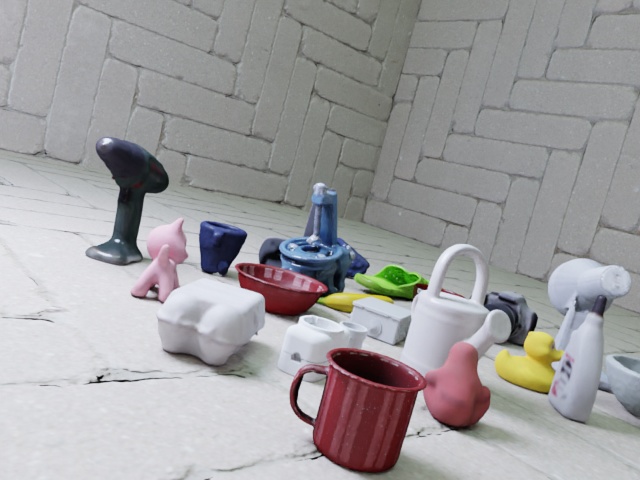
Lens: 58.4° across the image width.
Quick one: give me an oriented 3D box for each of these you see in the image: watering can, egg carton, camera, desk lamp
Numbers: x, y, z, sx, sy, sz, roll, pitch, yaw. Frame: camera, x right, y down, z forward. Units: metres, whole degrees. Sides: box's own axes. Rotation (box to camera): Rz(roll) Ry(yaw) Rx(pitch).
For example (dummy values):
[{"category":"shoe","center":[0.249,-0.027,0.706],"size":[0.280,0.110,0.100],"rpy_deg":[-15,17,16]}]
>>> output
[{"category":"watering can","center":[0.183,0.103,0.772],"size":[0.172,0.194,0.101],"rpy_deg":[20,8,41]},{"category":"egg carton","center":[-0.126,0.095,0.690],"size":[0.107,0.069,0.150],"rpy_deg":[15,6,6]},{"category":"camera","center":[0.361,0.151,1.185],"size":[0.142,0.101,0.137],"rpy_deg":[20,8,38]},{"category":"desk lamp","center":[0.499,0.142,1.067],"size":[0.118,0.213,0.203],"rpy_deg":[15,6,3]}]

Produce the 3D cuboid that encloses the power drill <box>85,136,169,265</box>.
[{"category":"power drill","center":[-0.337,-0.068,0.996],"size":[0.075,0.208,0.230],"rpy_deg":[15,6,5]}]

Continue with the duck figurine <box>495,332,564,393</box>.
[{"category":"duck figurine","center":[0.332,0.184,0.896],"size":[0.104,0.086,0.077],"rpy_deg":[15,6,2]}]

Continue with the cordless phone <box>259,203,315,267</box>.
[{"category":"cordless phone","center":[-0.047,-0.009,1.259],"size":[0.148,0.185,0.094],"rpy_deg":[12,7,-20]}]

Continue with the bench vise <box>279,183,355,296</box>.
[{"category":"bench vise","center":[-0.001,0.001,1.125],"size":[0.121,0.220,0.208],"rpy_deg":[17,7,17]}]

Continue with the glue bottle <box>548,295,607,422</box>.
[{"category":"glue bottle","center":[0.368,0.159,0.799],"size":[0.037,0.173,0.078],"rpy_deg":[14,6,-2]}]

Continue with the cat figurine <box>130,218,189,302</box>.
[{"category":"cat figurine","center":[-0.233,0.022,0.863],"size":[0.067,0.118,0.127],"rpy_deg":[13,6,-12]}]

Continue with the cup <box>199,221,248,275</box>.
[{"category":"cup","center":[-0.192,0.020,1.083],"size":[0.091,0.095,0.117],"rpy_deg":[14,6,-4]}]

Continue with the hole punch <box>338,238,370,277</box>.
[{"category":"hole punch","center":[0.079,0.047,1.486],"size":[0.101,0.091,0.108],"rpy_deg":[13,6,-14]}]

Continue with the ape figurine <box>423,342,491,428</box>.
[{"category":"ape figurine","center":[0.160,0.163,0.661],"size":[0.077,0.092,0.076],"rpy_deg":[18,7,26]}]

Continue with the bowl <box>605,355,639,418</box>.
[{"category":"bowl","center":[0.520,0.241,0.882],"size":[0.167,0.075,0.167],"rpy_deg":[15,6,-1]}]
